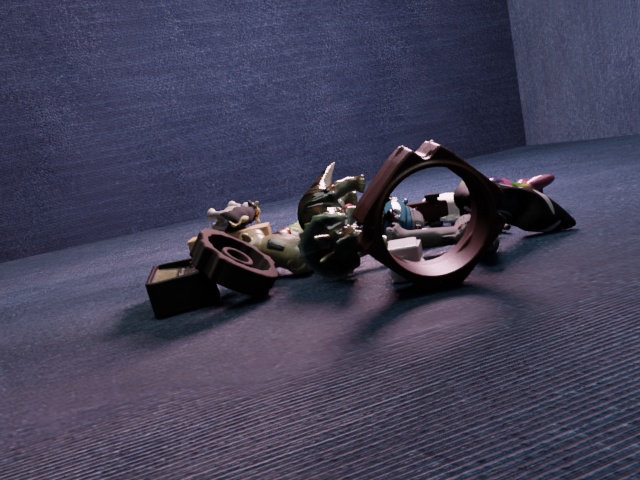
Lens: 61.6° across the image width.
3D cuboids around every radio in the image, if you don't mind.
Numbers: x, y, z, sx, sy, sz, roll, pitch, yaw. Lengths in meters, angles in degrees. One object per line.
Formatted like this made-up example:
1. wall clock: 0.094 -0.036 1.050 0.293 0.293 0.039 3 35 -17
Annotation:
1. radio: -0.283 0.088 1.122 0.131 0.073 0.230 -14 11 -12

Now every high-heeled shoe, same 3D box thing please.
1. high-heeled shoe: 0.379 -0.062 1.028 0.249 0.086 0.145 13 8 9

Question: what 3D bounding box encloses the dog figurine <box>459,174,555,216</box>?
1. dog figurine: 0.449 -0.101 1.288 0.219 0.108 0.191 -5 10 20

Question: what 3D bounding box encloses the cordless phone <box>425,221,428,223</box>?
1. cordless phone: 0.218 -0.067 1.490 0.184 0.088 0.146 4 2 7

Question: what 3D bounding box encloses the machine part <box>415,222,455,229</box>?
1. machine part: 0.276 -0.017 1.176 0.139 0.039 0.084 -3 16 -12

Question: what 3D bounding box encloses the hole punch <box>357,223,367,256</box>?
1. hole punch: 0.042 0.001 1.223 0.142 0.092 0.116 2 20 43

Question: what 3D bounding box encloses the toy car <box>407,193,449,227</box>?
1. toy car: 0.229 -0.068 1.392 0.202 0.089 0.053 -10 5 6

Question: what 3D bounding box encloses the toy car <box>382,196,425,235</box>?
1. toy car: 0.191 -0.039 1.243 0.103 0.109 0.162 5 17 -4

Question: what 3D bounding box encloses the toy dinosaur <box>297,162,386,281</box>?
1. toy dinosaur: 0.019 -0.051 1.124 0.192 0.131 0.405 -11 31 -15

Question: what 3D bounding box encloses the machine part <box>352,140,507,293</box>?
1. machine part: 0.170 -0.035 0.839 0.201 0.201 0.087 -55 13 7

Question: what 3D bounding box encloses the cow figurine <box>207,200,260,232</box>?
1. cow figurine: -0.206 -0.067 1.412 0.098 0.068 0.167 2 18 35

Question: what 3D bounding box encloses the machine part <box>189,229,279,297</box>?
1. machine part: -0.165 0.045 1.037 0.179 0.056 0.179 27 11 -6

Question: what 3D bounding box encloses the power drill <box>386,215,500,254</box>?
1. power drill: 0.235 -0.004 1.039 0.207 0.086 0.232 -12 7 17

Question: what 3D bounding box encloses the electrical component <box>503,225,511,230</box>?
1. electrical component: 0.362 -0.048 1.177 0.078 0.045 0.102 8 7 -10

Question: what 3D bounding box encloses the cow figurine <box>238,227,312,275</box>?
1. cow figurine: -0.097 0.024 1.164 0.195 0.085 0.127 17 27 28
